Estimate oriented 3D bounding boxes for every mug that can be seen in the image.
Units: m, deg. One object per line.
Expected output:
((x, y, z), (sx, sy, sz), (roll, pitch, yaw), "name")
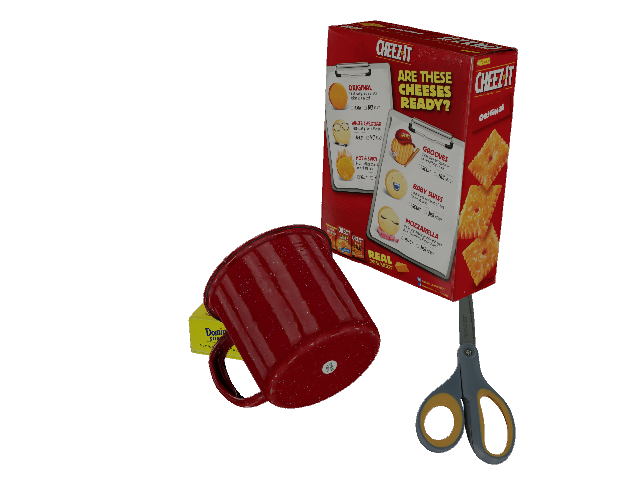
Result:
((-0.024, 0.058, 0.673), (0.117, 0.081, 0.093), (-42, -33, 14), "mug")

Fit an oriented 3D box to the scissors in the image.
((0.119, 0.115, 0.980), (0.096, 0.202, 0.016), (-9, -35, -9), "scissors")

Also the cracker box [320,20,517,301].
((0.082, -0.075, 0.941), (0.071, 0.214, 0.164), (-18, 29, -42), "cracker box")

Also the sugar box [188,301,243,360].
((-0.056, 0.061, 1.083), (0.093, 0.048, 0.176), (6, 26, 16), "sugar box")
